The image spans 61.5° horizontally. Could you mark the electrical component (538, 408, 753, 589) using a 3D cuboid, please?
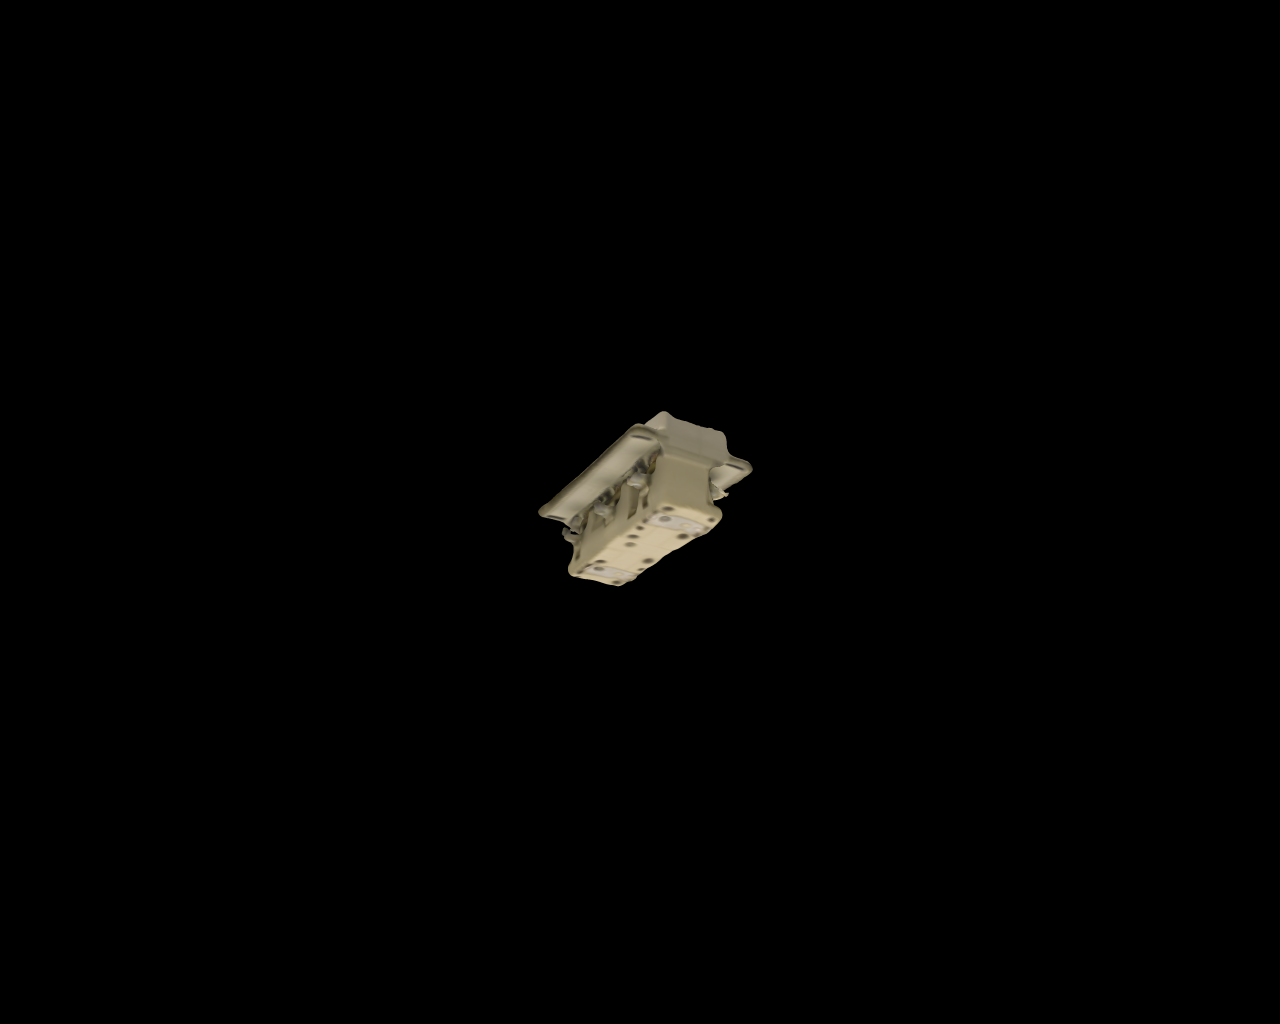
[{"bbox_3d":[0.001,-0.003,0.650,0.079,0.063,0.121,15,-31,-28],"label":"electrical component"}]
